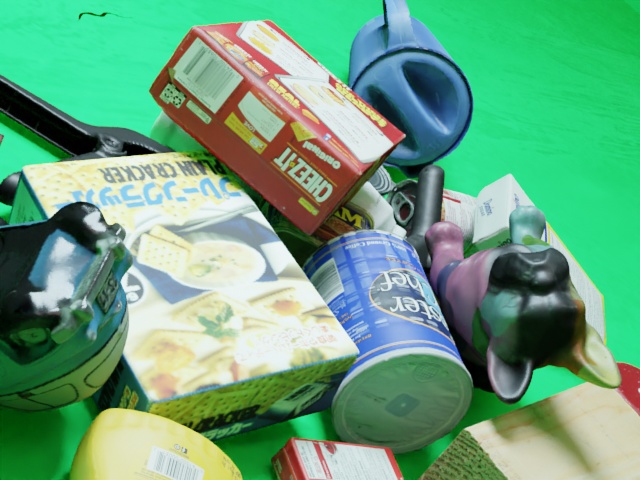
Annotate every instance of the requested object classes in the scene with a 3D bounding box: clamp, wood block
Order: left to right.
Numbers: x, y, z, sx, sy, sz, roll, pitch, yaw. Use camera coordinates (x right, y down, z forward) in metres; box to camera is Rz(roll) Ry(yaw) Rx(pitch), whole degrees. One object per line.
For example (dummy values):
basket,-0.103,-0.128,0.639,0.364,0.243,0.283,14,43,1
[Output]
clamp,-0.182,-0.071,0.857,0.209,0.036,0.165,9,36,-42
clamp,0.093,0.013,0.953,0.171,0.039,0.120,-44,110,-48
wood block,0.162,0.177,0.774,0.205,0.091,0.090,-5,47,-50

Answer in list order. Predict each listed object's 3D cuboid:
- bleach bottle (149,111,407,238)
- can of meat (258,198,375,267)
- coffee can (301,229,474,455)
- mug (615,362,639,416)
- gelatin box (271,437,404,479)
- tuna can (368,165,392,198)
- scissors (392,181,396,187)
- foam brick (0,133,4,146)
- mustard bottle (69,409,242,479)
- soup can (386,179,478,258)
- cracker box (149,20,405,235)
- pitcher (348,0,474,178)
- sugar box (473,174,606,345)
bleach bottle,-0.027,-0.059,0.977,0.251,0.068,0.102,35,29,-4
can of meat,-0.006,0.001,0.910,0.102,0.058,0.084,27,31,-12
coffee can,0.045,0.074,0.799,0.102,0.103,0.140,19,31,-26
mug,0.259,0.166,0.901,0.093,0.082,0.117,-2,44,-48
gelatin box,0.018,0.170,0.699,0.089,0.030,0.073,13,35,-34
tuna can,0.028,-0.063,1.069,0.086,0.034,0.086,25,29,-15
scissors,0.056,-0.083,1.150,0.201,0.016,0.096,32,28,-4
foam brick,-0.247,-0.038,0.694,0.053,0.078,0.051,23,31,-16
mustard bottle,-0.094,0.174,0.542,0.096,0.058,0.191,31,27,-16
soup can,0.120,-0.016,1.056,0.102,0.069,0.068,13,34,-35
cracker box,-0.027,-0.099,0.864,0.164,0.072,0.213,41,18,1
pitcher,0.090,-0.191,1.205,0.145,0.149,0.243,33,19,-14
sugar box,0.213,0.030,1.031,0.176,0.048,0.093,47,31,-20
